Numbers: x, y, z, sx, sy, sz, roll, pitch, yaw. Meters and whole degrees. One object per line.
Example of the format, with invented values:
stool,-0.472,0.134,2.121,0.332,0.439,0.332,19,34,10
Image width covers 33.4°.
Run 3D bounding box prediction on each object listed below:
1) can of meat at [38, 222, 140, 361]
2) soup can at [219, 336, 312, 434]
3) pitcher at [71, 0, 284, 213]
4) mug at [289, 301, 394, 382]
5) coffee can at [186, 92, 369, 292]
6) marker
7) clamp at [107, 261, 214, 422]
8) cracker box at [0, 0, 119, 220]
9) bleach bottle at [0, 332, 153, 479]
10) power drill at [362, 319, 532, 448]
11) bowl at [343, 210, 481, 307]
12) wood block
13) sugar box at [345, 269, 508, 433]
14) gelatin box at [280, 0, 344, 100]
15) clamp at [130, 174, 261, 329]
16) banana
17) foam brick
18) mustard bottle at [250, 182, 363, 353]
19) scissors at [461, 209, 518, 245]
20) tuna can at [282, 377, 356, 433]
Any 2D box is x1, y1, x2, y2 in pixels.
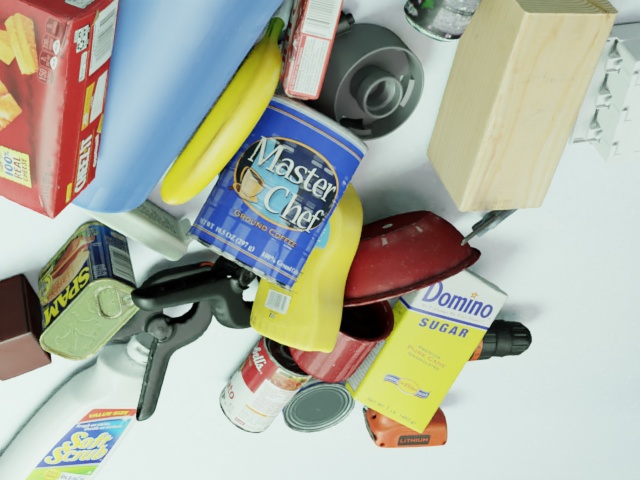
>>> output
can of meat,-0.214,0.046,0.978,0.057,0.084,0.102,28,118,-37
soup can,-0.056,0.152,1.151,0.068,0.068,0.102,17,125,-32
pitcher,-0.124,-0.139,0.816,0.149,0.145,0.243,22,126,-21
mug,0.025,0.090,1.117,0.117,0.093,0.082,-30,159,-49
coffee can,-0.036,-0.041,0.910,0.102,0.103,0.140,30,87,-39
marker,-0.027,-0.161,0.896,0.121,0.020,0.020,-25,136,4
clamp,-0.169,0.081,1.035,0.120,0.039,0.171,36,88,-27
cracker box,-0.253,-0.129,0.732,0.214,0.072,0.164,23,128,6
bleach bottle,-0.250,0.188,1.119,0.102,0.068,0.251,20,120,-34
power drill,0.138,0.161,1.241,0.184,0.057,0.188,3,128,-18
bowl,0.071,0.011,1.033,0.162,0.162,0.055,-18,99,-3
wood block,0.172,-0.133,0.946,0.090,0.091,0.206,-4,133,-19
sugar box,0.113,0.107,1.130,0.093,0.048,0.176,28,99,-18
gelatin box,-0.009,-0.164,0.845,0.030,0.073,0.089,10,112,-12
clamp,-0.079,0.018,1.012,0.164,0.036,0.209,-62,146,-7
banana,-0.081,-0.089,0.877,0.037,0.069,0.198,34,117,-9
foam brick,-0.286,0.081,0.991,0.051,0.078,0.053,-20,136,-3
mustard bottle,-0.006,0.001,0.988,0.058,0.096,0.191,10,95,-40
scissors,0.157,-0.013,1.031,0.201,0.016,0.096,-32,173,-46
tuna can,-0.005,0.181,1.221,0.086,0.034,0.086,-10,135,-11
